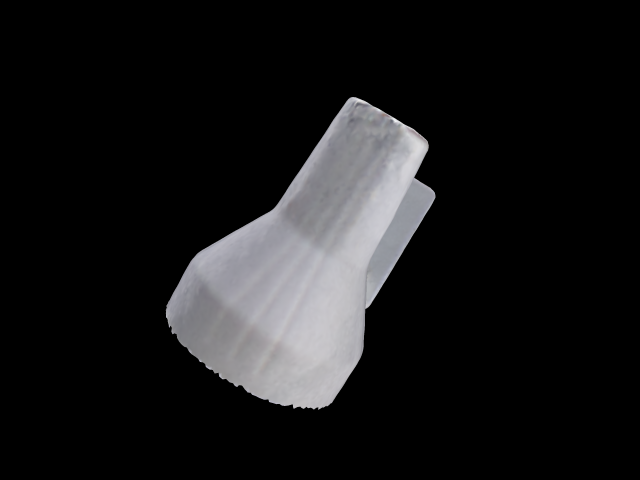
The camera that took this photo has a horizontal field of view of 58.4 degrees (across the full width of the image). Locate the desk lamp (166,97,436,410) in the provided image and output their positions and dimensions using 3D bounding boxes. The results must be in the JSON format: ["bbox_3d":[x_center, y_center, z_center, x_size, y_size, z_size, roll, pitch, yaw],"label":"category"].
[{"bbox_3d":[0.004,0.001,0.400,0.118,0.213,0.203,31,83,5],"label":"desk lamp"}]
